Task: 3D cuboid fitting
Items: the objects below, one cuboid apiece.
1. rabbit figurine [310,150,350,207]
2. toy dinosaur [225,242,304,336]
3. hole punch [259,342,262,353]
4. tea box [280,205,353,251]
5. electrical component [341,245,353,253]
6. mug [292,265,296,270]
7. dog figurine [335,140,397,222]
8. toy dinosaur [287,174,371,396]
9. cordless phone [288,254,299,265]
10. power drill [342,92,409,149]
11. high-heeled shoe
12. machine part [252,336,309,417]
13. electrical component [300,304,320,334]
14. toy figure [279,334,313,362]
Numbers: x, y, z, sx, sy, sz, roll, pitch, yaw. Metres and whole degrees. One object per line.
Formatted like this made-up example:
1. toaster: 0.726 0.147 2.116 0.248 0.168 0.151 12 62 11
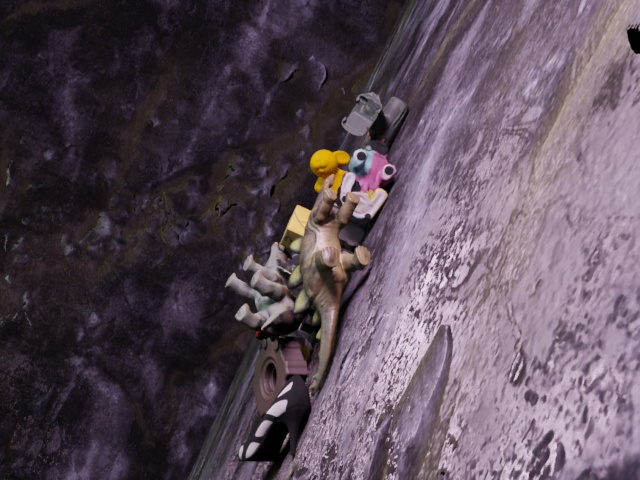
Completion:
1. rabbit figurine: 0.035 -0.161 1.360 0.122 0.173 0.162 -12 42 26
2. toy dinosaur: -0.097 0.141 1.198 0.131 0.192 0.405 -55 24 14
3. hole punch: -0.120 0.314 1.500 0.142 0.092 0.116 -57 13 32
4. tea box: -0.003 -0.004 1.337 0.068 0.170 0.098 119 172 -45
5. electrical component: 0.042 0.043 1.238 0.047 0.075 0.119 -61 5 47
6. mug: -0.041 0.117 1.490 0.109 0.107 0.081 -59 9 19
7. dog figurine: 0.108 -0.144 1.271 0.219 0.108 0.191 -75 8 -80
8. toy dinosaur: 0.011 0.062 1.079 0.198 0.105 0.471 131 148 -49
9. cordless phone: -0.026 0.021 1.595 0.146 0.089 0.184 15 -83 -66
10. power drill: 0.135 -0.273 1.380 0.232 0.086 0.207 -57 -30 8
11. high-heeled shoe: -0.100 0.356 1.060 0.249 0.086 0.145 -31 51 47
12. machine part: -0.089 0.294 1.143 0.179 0.056 0.179 -24 61 56
13. electrical component: -0.005 0.153 1.271 0.115 0.058 0.134 120 173 -58
14. toy figure: -0.071 0.268 1.285 0.180 0.082 0.089 151 125 -67
